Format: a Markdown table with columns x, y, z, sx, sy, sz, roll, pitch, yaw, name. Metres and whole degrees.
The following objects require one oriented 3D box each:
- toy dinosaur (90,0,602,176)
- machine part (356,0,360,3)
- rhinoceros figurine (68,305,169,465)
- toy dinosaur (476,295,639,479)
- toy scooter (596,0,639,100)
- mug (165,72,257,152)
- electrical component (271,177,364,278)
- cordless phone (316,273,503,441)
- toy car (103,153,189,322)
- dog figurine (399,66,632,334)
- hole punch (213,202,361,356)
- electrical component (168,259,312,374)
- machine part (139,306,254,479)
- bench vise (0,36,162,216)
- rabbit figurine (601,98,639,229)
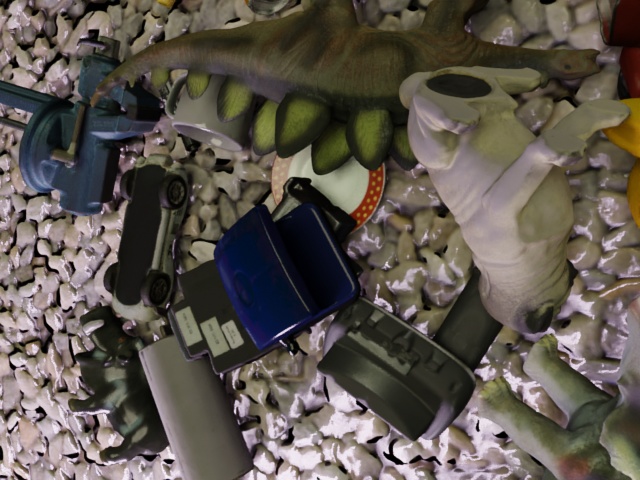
| x | y | z | sx | sy | sz | roll | pitch | yaw | name |
| --- | --- | --- | --- | --- | --- | --- | --- | --- | --- |
| 0.006 | -0.165 | 0.503 | 0.472 | 0.105 | 0.198 | 9 | 89 | 13 | toy dinosaur |
| 0.081 | -0.300 | 0.540 | 0.139 | 0.039 | 0.084 | -25 | 87 | 19 | machine part |
| -0.239 | 0.171 | 0.644 | 0.112 | 0.073 | 0.190 | -37 | 75 | 20 | rhinoceros figurine |
| 0.198 | 0.217 | 0.411 | 0.192 | 0.131 | 0.404 | 30 | 111 | 42 | toy dinosaur |
| 0.252 | -0.199 | 0.410 | 0.075 | 0.135 | 0.183 | -4 | 86 | 24 | toy scooter |
| -0.118 | -0.164 | 0.604 | 0.110 | 0.080 | 0.107 | 17 | 85 | 29 | mug |
| -0.001 | -0.002 | 0.538 | 0.119 | 0.047 | 0.074 | 40 | 107 | 16 | electrical component |
| 0.096 | 0.080 | 0.511 | 0.147 | 0.088 | 0.184 | 33 | 90 | 21 | cordless phone |
| -0.206 | -0.004 | 0.644 | 0.074 | 0.056 | 0.201 | 10 | 90 | 22 | toy car |
| 0.130 | -0.028 | 0.434 | 0.173 | 0.121 | 0.190 | 43 | 144 | 38 | dog figurine |
| -0.043 | 0.034 | 0.486 | 0.116 | 0.092 | 0.142 | -33 | 81 | 25 | hole punch |
| -0.089 | 0.074 | 0.569 | 0.134 | 0.058 | 0.115 | -23 | 76 | -2 | electrical component |
| -0.138 | 0.187 | 0.599 | 0.079 | 0.079 | 0.243 | -29 | 77 | 20 | machine part |
| -0.328 | -0.152 | 0.656 | 0.241 | 0.129 | 0.223 | 17 | 115 | 5 | bench vise |
| 0.282 | -0.048 | 0.373 | 0.122 | 0.173 | 0.162 | -29 | 83 | 24 | rabbit figurine |
